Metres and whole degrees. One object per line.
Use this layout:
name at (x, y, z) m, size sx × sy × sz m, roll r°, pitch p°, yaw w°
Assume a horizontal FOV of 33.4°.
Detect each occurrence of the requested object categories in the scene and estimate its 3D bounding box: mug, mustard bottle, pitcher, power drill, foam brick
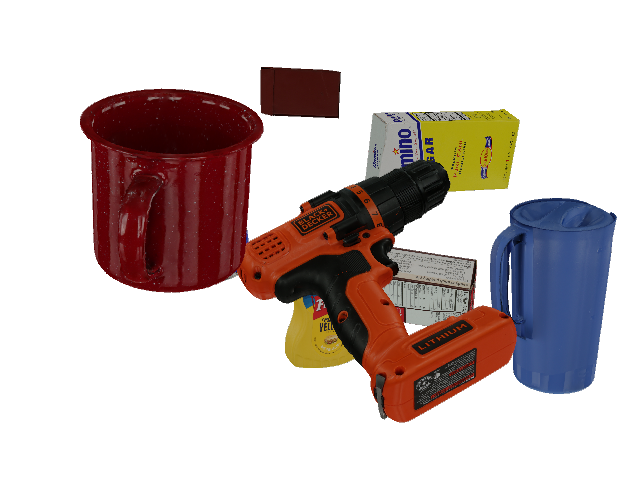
mug at (-0.080, -0.020, 0.551) m, size 0.093 × 0.081 × 0.117 m, roll 7°, pitch 28°, yaw 3°
mustard bottle at (0.008, 0.067, 1.356) m, size 0.096 × 0.192 × 0.058 m, roll -4°, pitch 26°, yaw -20°
pitcher at (0.302, 0.075, 1.395) m, size 0.149 × 0.243 × 0.144 m, roll 4°, pitch 20°, yaw 15°
power drill at (0.055, 0.028, 0.773) m, size 0.184 × 0.057 × 0.188 m, roll -29°, pitch 49°, yaw -16°
foam brick at (-0.022, -0.161, 1.162) m, size 0.078 × 0.051 × 0.053 m, roll 0°, pitch 11°, yaw -18°

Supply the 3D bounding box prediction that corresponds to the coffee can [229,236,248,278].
coffee can at (-0.124, -0.040, 1.019) m, size 0.103 × 0.140 × 0.103 m, roll -4°, pitch 21°, yaw 2°

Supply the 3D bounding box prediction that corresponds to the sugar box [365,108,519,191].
sugar box at (0.145, -0.105, 1.272) m, size 0.176 × 0.093 × 0.048 m, roll -6°, pitch 27°, yaw -21°

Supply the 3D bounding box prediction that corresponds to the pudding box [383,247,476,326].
pudding box at (0.093, 0.046, 1.032) m, size 0.113 × 0.039 × 0.090 m, roll 7°, pitch -31°, yaw 9°
